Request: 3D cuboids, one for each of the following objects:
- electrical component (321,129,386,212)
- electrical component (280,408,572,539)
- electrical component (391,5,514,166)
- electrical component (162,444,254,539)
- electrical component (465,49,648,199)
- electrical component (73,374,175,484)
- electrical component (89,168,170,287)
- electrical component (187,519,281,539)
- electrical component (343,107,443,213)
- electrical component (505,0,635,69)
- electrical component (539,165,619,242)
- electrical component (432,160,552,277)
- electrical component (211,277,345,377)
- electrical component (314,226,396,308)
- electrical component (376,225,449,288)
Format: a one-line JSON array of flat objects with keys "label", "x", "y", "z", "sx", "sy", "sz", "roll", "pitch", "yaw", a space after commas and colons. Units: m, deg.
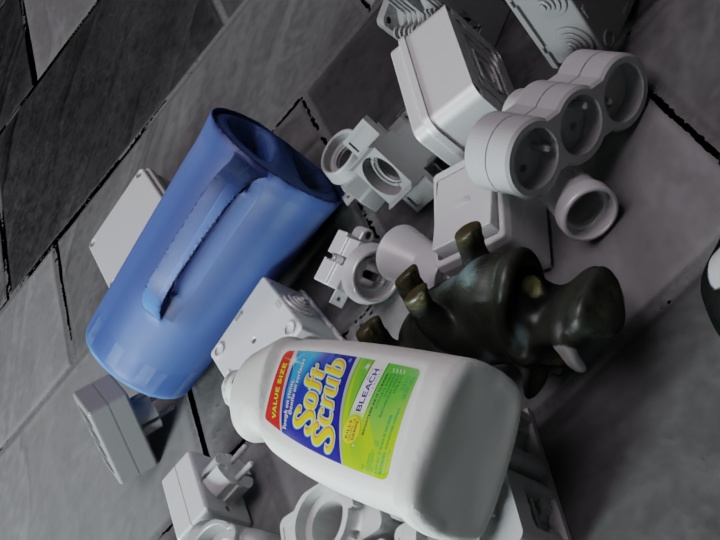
[{"label": "electrical component", "x": 0.002, "y": -0.084, "z": 0.879, "sx": 0.066, "sy": 0.055, "sz": 0.048, "roll": -49, "pitch": 39, "yaw": 16}, {"label": "electrical component", "x": 0.032, "y": 0.168, "z": 0.678, "sx": 0.186, "sy": 0.060, "sz": 0.105, "roll": -38, "pitch": 42, "yaw": 27}, {"label": "electrical component", "x": 0.074, "y": -0.132, "z": 0.808, "sx": 0.057, "sy": 0.078, "sz": 0.113, "roll": -36, "pitch": 44, "yaw": 25}, {"label": "electrical component", "x": -0.111, "y": 0.171, "z": 0.853, "sx": 0.076, "sy": 0.047, "sz": 0.065, "roll": -49, "pitch": 39, "yaw": 16}, {"label": "electrical component", "x": 0.120, "y": -0.100, "z": 0.714, "sx": 0.138, "sy": 0.052, "sz": 0.074, "roll": -37, "pitch": 33, "yaw": -24}, {"label": "electrical component", "x": -0.204, "y": 0.134, "z": 0.971, "sx": 0.076, "sy": 0.083, "sz": 0.047, "roll": -28, "pitch": 31, "yaw": -21}, {"label": "electrical component", "x": -0.215, "y": -0.032, "z": 1.097, "sx": 0.108, "sy": 0.056, "sz": 0.108, "roll": -54, "pitch": 38, "yaw": 9}, {"label": "electrical component", "x": -0.087, "y": 0.216, "z": 0.786, "sx": 0.095, "sy": 0.059, "sz": 0.053, "roll": -6, "pitch": 63, "yaw": 48}, {"label": "electrical component", "x": 0.032, "y": -0.089, "z": 0.834, "sx": 0.063, "sy": 0.081, "sz": 0.042, "roll": -50, "pitch": 4, "yaw": -32}, {"label": "electrical component", "x": 0.150, "y": -0.203, "z": 0.747, "sx": 0.048, "sy": 0.100, "sz": 0.099, "roll": 3, "pitch": 58, "yaw": 46}, {"label": "electrical component", "x": 0.142, "y": -0.047, "z": 0.707, "sx": 0.040, "sy": 0.040, "sz": 0.046, "roll": -50, "pitch": 33, "yaw": 14}, {"label": "electrical component", "x": 0.088, "y": -0.042, "z": 0.747, "sx": 0.062, "sy": 0.061, "sz": 0.096, "roll": -26, "pitch": 49, "yaw": 37}, {"label": "electrical component", "x": -0.069, "y": 0.064, "z": 0.876, "sx": 0.099, "sy": 0.048, "sz": 0.099, "roll": -55, "pitch": 39, "yaw": 10}, {"label": "electrical component", "x": 0.000, "y": 0.000, "z": 0.837, "sx": 0.055, "sy": 0.048, "sz": 0.066, "roll": 22, "pitch": 84, "yaw": 60}, {"label": "electrical component", "x": 0.048, "y": -0.004, "z": 0.787, "sx": 0.065, "sy": 0.044, "sz": 0.044, "roll": 26, "pitch": 87, "yaw": 48}]
